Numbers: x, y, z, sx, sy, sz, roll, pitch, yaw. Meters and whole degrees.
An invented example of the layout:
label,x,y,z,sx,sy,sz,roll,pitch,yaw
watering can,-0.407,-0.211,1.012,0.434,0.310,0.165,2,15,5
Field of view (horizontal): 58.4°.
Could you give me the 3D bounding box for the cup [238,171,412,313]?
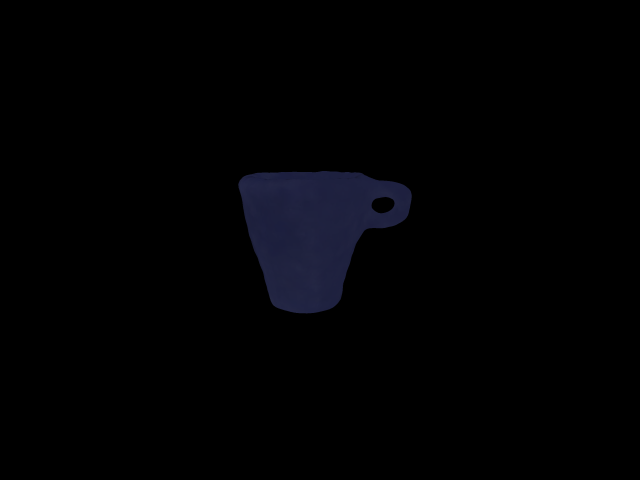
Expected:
label,x,y,z,sx,sy,sz,roll,pitch,yaw
cup,0.004,0.001,0.400,0.117,0.095,0.092,1,11,7
